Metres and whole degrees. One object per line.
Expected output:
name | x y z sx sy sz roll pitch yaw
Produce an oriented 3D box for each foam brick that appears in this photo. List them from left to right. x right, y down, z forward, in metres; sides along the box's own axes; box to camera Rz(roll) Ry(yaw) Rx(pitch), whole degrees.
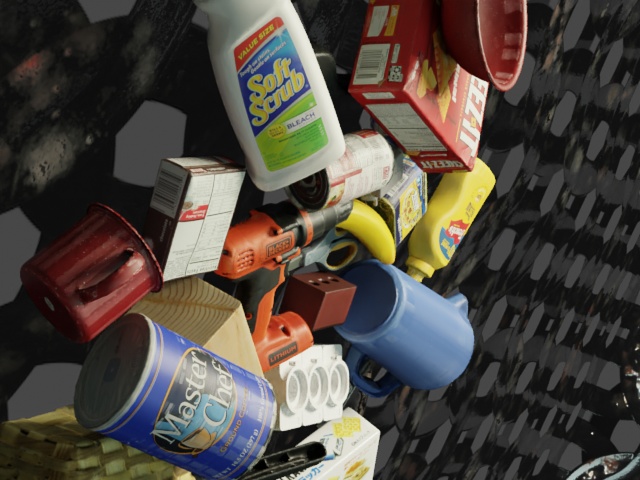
foam brick | -0.003 0.071 1.264 0.078 0.053 0.051 -8 120 -59

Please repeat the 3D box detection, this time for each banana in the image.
banana | 0.029 -0.016 1.233 0.197 0.037 0.070 12 111 -45

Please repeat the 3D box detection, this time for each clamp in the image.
clamp | -0.095 0.245 1.083 0.210 0.036 0.164 -41 140 5
clamp | -0.011 -0.139 1.083 0.120 0.039 0.171 -61 149 2

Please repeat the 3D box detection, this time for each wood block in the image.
wood block | -0.120 0.134 1.075 0.090 0.091 0.206 -48 148 -27

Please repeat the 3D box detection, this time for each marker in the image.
marker | 0.034 0.214 1.487 0.121 0.020 0.020 -57 152 -13

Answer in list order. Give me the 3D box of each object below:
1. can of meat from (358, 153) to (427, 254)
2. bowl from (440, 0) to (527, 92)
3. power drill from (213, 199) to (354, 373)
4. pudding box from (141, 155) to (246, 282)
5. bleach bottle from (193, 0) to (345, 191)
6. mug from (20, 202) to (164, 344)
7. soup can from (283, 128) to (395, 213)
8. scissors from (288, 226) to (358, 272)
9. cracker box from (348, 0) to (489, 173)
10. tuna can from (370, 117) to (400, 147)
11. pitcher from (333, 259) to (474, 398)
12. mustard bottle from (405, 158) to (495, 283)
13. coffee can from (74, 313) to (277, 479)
can of meat | 0.090 -0.045 1.319 0.083 0.057 0.102 -48 150 -31
bowl | 0.166 -0.235 1.112 0.161 0.055 0.162 -7 98 -62
power drill | -0.042 0.042 1.142 0.184 0.057 0.188 -23 131 -33
pudding box | -0.121 -0.021 0.996 0.089 0.039 0.113 -13 126 -58
bleach bottle | -0.057 -0.157 0.949 0.102 0.068 0.250 -24 137 1
mug | -0.181 0.030 0.860 0.081 0.117 0.093 -42 113 -27
soup can | 0.020 -0.073 1.099 0.102 0.069 0.068 -21 131 -41
scissors | -0.008 0.002 1.235 0.201 0.016 0.096 -3 113 -58
cracker box | 0.119 -0.188 1.162 0.213 0.072 0.164 37 62 -56
tuna can | 0.097 -0.154 1.261 0.086 0.034 0.086 -40 145 -37
pitcher | 0.098 0.118 1.405 0.242 0.145 0.149 36 52 -58
mustard bottle | 0.172 -0.022 1.479 0.191 0.058 0.096 -59 152 -7
coffee can | -0.122 0.137 0.907 0.140 0.103 0.103 33 84 -33
